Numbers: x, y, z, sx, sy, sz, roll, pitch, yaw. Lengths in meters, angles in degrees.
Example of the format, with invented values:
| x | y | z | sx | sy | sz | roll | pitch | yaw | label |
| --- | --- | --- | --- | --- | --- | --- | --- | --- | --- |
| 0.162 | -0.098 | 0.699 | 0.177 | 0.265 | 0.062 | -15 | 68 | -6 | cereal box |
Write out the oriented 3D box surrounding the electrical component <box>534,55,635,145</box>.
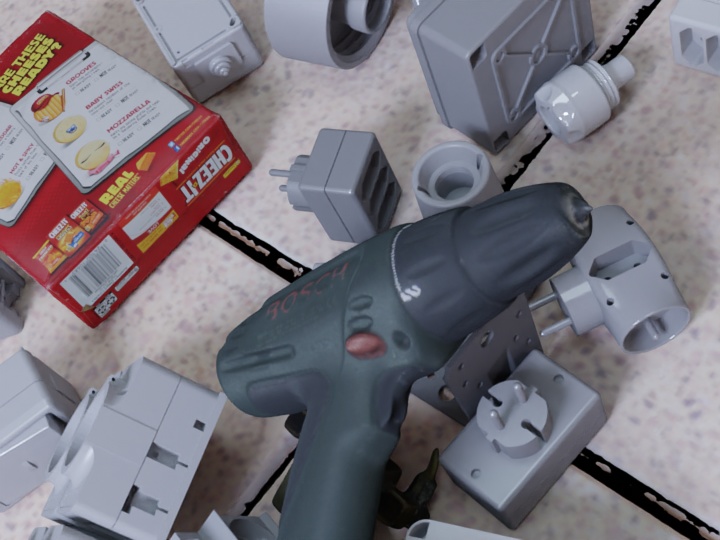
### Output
| x | y | z | sx | sy | sz | roll | pitch | yaw | label |
| --- | --- | --- | --- | --- | --- | --- | --- | --- | --- |
| 0.146 | -0.113 | 0.688 | 0.062 | 0.043 | 0.043 | -35 | 55 | -4 | electrical component |

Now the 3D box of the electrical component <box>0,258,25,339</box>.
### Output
| x | y | z | sx | sy | sz | roll | pitch | yaw | label |
| --- | --- | --- | --- | --- | --- | --- | --- | --- | --- |
| -0.292 | 0.022 | 0.758 | 0.089 | 0.055 | 0.050 | -16 | 57 | 11 | electrical component |

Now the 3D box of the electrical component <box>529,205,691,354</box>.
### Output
| x | y | z | sx | sy | sz | roll | pitch | yaw | label |
| --- | --- | --- | --- | --- | --- | --- | --- | --- | --- |
| 0.135 | 0.013 | 0.617 | 0.079 | 0.043 | 0.077 | -26 | 55 | 4 | electrical component |

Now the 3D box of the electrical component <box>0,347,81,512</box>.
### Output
| x | y | z | sx | sy | sz | roll | pitch | yaw | label |
| --- | --- | --- | --- | --- | --- | --- | --- | --- | --- |
| -0.224 | 0.109 | 0.679 | 0.096 | 0.061 | 0.061 | -37 | 55 | -4 | electrical component |

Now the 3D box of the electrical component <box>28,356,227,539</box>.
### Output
| x | y | z | sx | sy | sz | roll | pitch | yaw | label |
| --- | --- | --- | --- | --- | --- | --- | --- | --- | --- |
| -0.152 | 0.147 | 0.596 | 0.060 | 0.105 | 0.186 | 29 | 66 | -16 | electrical component |

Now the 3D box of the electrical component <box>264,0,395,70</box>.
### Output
| x | y | z | sx | sy | sz | roll | pitch | yaw | label |
| --- | --- | --- | --- | --- | --- | --- | --- | --- | --- |
| -0.012 | -0.194 | 0.758 | 0.060 | 0.108 | 0.108 | 22 | 70 | 22 | electrical component |

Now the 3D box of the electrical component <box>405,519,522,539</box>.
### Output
| x | y | z | sx | sy | sz | roll | pitch | yaw | label |
| --- | --- | --- | --- | --- | --- | --- | --- | --- | --- |
| 0.074 | 0.177 | 0.533 | 0.113 | 0.057 | 0.078 | 7 | 63 | 23 | electrical component |

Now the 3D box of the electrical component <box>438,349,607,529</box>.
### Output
| x | y | z | sx | sy | sz | roll | pitch | yaw | label |
| --- | --- | --- | --- | --- | --- | --- | --- | --- | --- |
| 0.084 | 0.083 | 0.574 | 0.047 | 0.075 | 0.083 | 36 | 77 | 33 | electrical component |

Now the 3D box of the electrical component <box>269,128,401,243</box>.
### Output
| x | y | z | sx | sy | sz | roll | pitch | yaw | label |
| --- | --- | --- | --- | --- | --- | --- | --- | --- | --- |
| -0.022 | -0.055 | 0.701 | 0.077 | 0.065 | 0.047 | 8 | 64 | 24 | electrical component |

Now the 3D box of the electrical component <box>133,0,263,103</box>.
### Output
| x | y | z | sx | sy | sz | roll | pitch | yaw | label |
| --- | --- | --- | --- | --- | --- | --- | --- | --- | --- |
| -0.118 | -0.174 | 0.814 | 0.062 | 0.061 | 0.096 | -32 | 63 | 0 | electrical component |

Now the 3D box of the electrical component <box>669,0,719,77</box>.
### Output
| x | y | z | sx | sy | sz | roll | pitch | yaw | label |
| --- | --- | --- | --- | --- | --- | --- | --- | --- | --- |
| 0.251 | -0.161 | 0.676 | 0.083 | 0.047 | 0.075 | 26 | 73 | 31 | electrical component |

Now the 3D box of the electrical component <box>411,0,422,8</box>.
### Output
| x | y | z | sx | sy | sz | roll | pitch | yaw | label |
| --- | --- | --- | --- | --- | --- | --- | --- | --- | --- |
| 0.056 | -0.188 | 0.745 | 0.042 | 0.063 | 0.081 | -19 | 15 | 9 | electrical component |

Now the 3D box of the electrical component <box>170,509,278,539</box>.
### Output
| x | y | z | sx | sy | sz | roll | pitch | yaw | label |
| --- | --- | --- | --- | --- | --- | --- | --- | --- | --- |
| -0.070 | 0.168 | 0.584 | 0.042 | 0.081 | 0.063 | 44 | 104 | 34 | electrical component |

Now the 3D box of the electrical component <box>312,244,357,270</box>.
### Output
| x | y | z | sx | sy | sz | roll | pitch | yaw | label |
| --- | --- | --- | --- | --- | --- | --- | --- | --- | --- |
| 0.000 | 0.000 | 0.679 | 0.061 | 0.035 | 0.035 | -2 | 60 | 21 | electrical component |

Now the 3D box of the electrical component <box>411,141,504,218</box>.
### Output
| x | y | z | sx | sy | sz | roll | pitch | yaw | label |
| --- | --- | --- | --- | --- | --- | --- | --- | --- | --- |
| 0.062 | -0.048 | 0.677 | 0.055 | 0.047 | 0.055 | -9 | 58 | 15 | electrical component |

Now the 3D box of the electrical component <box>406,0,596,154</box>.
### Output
| x | y | z | sx | sy | sz | roll | pitch | yaw | label |
| --- | --- | --- | --- | --- | --- | --- | --- | --- | --- |
| 0.094 | -0.150 | 0.690 | 0.108 | 0.108 | 0.056 | -46 | 59 | -10 | electrical component |

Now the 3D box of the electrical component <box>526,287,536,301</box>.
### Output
| x | y | z | sx | sy | sz | roll | pitch | yaw | label |
| --- | --- | --- | --- | --- | --- | --- | --- | --- | --- |
| 0.082 | -0.008 | 0.637 | 0.043 | 0.062 | 0.043 | -9 | 58 | 14 | electrical component |
